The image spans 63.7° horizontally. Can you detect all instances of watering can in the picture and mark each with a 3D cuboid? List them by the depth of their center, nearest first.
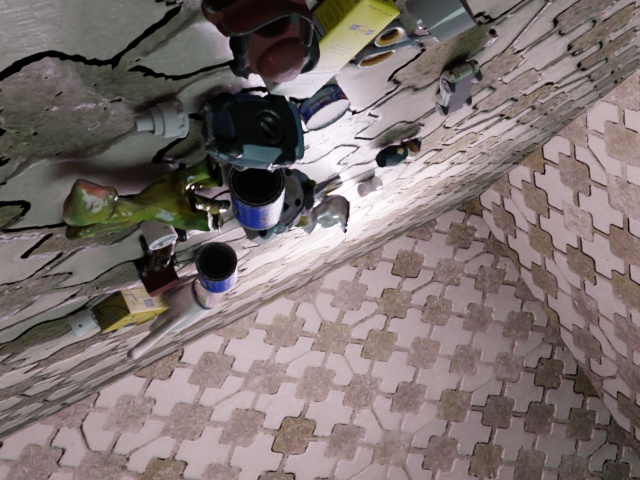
[{"bbox_3d":[-0.393,0.205,1.441,0.223,0.103,0.352,-34,11,12],"label":"watering can"}]

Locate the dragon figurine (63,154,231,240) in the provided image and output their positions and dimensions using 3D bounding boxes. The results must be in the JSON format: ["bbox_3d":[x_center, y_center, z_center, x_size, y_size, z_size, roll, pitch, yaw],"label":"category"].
[{"bbox_3d":[-0.273,-0.048,0.814,0.243,0.122,0.408,-11,-3,-5],"label":"dragon figurine"}]

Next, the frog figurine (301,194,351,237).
[{"bbox_3d":[0.004,-0.073,1.444,0.159,0.123,0.137,7,-4,-1],"label":"frog figurine"}]
